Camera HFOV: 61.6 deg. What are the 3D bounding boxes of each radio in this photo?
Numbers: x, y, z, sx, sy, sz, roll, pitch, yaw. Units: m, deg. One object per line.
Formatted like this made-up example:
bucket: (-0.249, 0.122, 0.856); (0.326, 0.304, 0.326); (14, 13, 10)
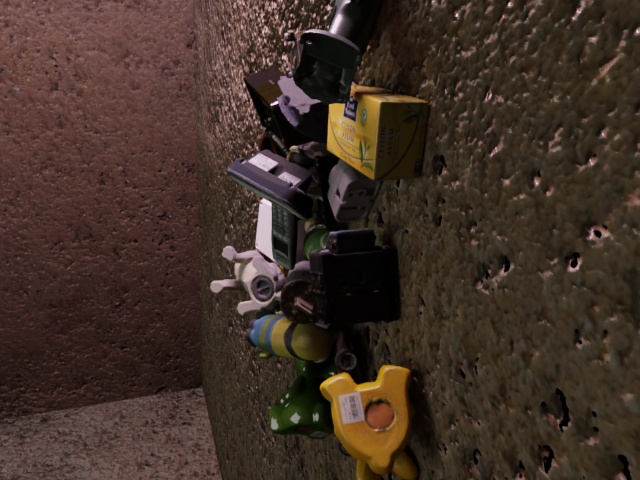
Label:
radio: (-0.070, -0.238, 1.022); (0.230, 0.073, 0.130); (-123, 11, -56)

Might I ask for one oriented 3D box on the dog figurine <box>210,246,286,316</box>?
dog figurine: (-0.106, 0.077, 1.106); (0.172, 0.190, 0.121); (36, 105, 18)

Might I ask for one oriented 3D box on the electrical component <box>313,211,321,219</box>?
electrical component: (-0.002, -0.003, 1.013); (0.063, 0.021, 0.094); (116, 146, -55)

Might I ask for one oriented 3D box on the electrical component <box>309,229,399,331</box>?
electrical component: (0.046, 0.052, 0.743); (0.058, 0.115, 0.134); (178, 86, -69)

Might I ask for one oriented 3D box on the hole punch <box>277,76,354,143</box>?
hole punch: (-0.004, -0.204, 0.846); (0.142, 0.116, 0.092); (-114, 19, -46)

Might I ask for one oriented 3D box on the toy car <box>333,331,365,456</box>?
toy car: (0.048, 0.248, 0.878); (0.089, 0.053, 0.202); (-72, -19, -85)

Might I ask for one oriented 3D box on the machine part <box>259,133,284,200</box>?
machine part: (-0.096, -0.163, 1.202); (0.179, 0.056, 0.179); (177, 90, -71)

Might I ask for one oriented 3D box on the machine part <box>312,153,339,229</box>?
machine part: (0.022, -0.085, 0.862); (0.039, 0.084, 0.138); (38, 143, 34)

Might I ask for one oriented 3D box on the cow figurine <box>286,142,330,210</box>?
cow figurine: (-0.029, -0.104, 0.951); (0.167, 0.098, 0.068); (120, 141, -51)

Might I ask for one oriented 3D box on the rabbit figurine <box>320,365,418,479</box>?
rabbit figurine: (0.079, 0.256, 0.746); (0.173, 0.122, 0.162); (99, 152, -72)

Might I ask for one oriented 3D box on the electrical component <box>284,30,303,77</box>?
electrical component: (-0.045, -0.350, 1.024); (0.078, 0.045, 0.102); (172, 93, -70)

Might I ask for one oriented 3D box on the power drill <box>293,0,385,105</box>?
power drill: (0.037, -0.284, 0.650); (0.232, 0.086, 0.207); (113, 172, -62)

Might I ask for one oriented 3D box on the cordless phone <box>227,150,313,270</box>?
cordless phone: (-0.083, -0.044, 0.910); (0.147, 0.089, 0.184); (29, 135, 26)

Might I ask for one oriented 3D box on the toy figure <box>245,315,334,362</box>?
toy figure: (-0.058, 0.172, 0.942); (0.180, 0.089, 0.082); (1, 93, 36)

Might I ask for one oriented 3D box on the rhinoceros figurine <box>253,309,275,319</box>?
rhinoceros figurine: (-0.109, 0.202, 1.231); (0.190, 0.073, 0.112); (82, 172, -52)

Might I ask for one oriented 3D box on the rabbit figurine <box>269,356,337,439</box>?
rabbit figurine: (-0.021, 0.265, 0.999); (0.159, 0.121, 0.170); (119, 157, -53)

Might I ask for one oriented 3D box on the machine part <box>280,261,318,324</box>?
machine part: (-0.027, 0.087, 0.942); (0.243, 0.079, 0.079); (-75, -16, -81)

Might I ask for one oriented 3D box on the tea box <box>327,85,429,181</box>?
tea box: (0.069, -0.146, 0.705); (0.170, 0.068, 0.098); (-132, 41, -62)
